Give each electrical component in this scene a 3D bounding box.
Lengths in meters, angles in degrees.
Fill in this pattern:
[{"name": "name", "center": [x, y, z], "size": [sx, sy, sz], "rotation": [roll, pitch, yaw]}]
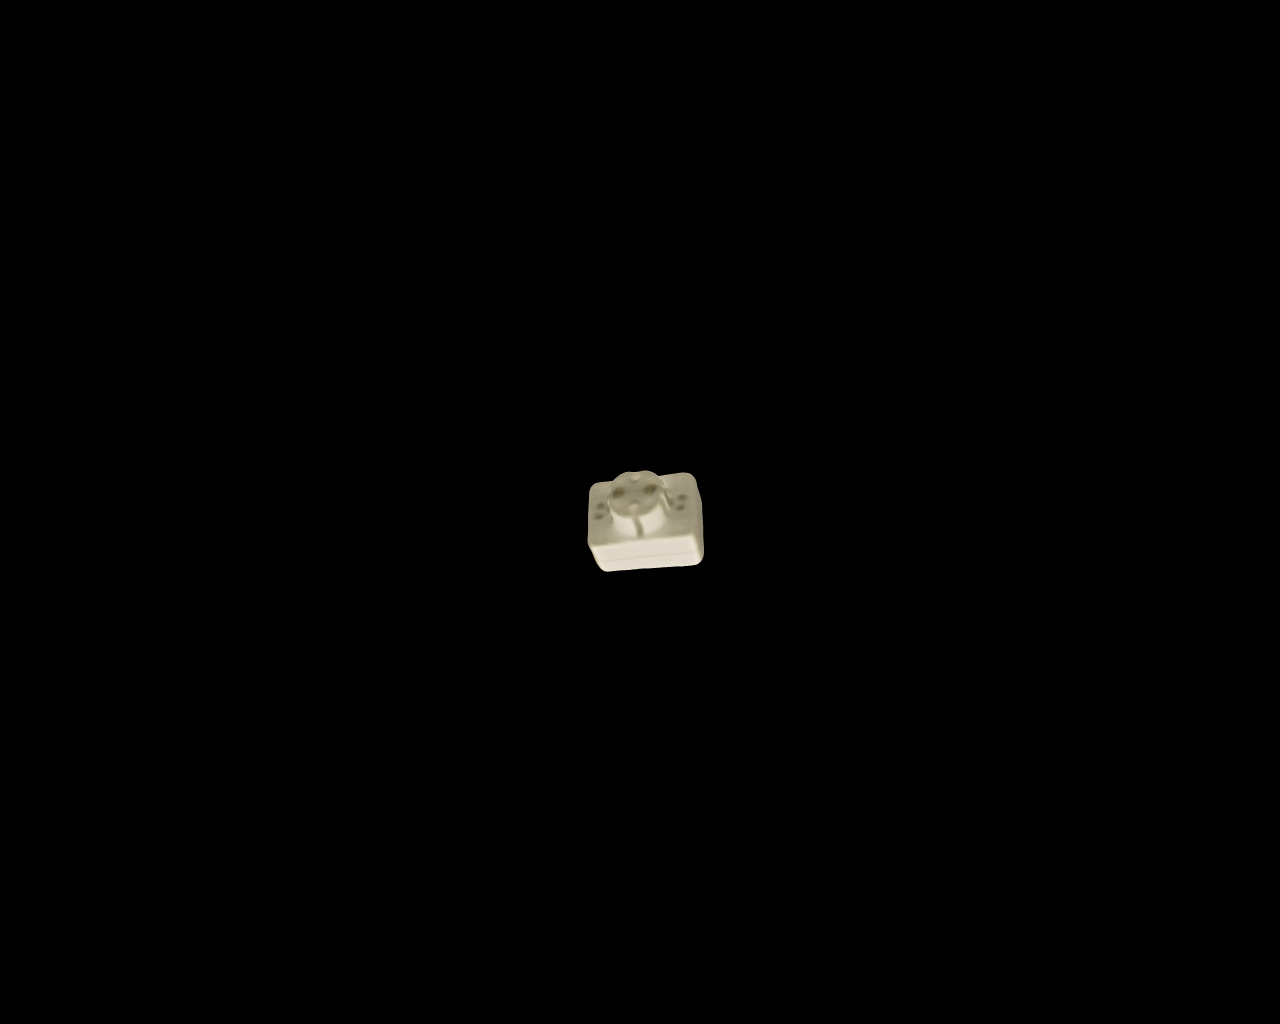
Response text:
[{"name": "electrical component", "center": [0.001, -0.003, 0.650], "size": [0.066, 0.047, 0.076], "rotation": [-6, -32, 9]}]
